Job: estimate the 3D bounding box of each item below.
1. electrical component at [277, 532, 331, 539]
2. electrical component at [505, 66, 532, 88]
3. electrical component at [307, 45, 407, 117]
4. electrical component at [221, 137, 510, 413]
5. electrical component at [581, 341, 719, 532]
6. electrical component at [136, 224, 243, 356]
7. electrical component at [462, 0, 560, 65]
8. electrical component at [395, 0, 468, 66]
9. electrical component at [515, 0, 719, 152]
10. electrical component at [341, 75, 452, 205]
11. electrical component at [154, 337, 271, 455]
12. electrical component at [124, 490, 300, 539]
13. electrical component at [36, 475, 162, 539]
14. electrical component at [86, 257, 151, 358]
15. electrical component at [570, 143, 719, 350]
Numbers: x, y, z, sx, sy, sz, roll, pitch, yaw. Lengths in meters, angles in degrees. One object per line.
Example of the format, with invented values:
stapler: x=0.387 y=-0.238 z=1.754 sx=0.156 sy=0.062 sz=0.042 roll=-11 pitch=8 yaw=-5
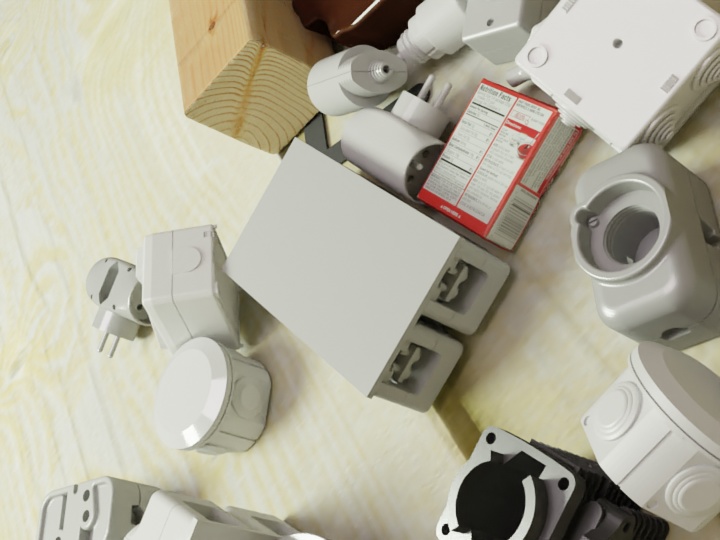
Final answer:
electrical component: x=-0.018 y=0.209 z=0.612 sx=0.108 sy=0.060 sz=0.108 roll=-22 pitch=57 yaw=38
electrical component: x=0.116 y=-0.129 z=0.655 sx=0.061 sy=0.035 sz=0.035 roll=-23 pitch=56 yaw=39
electrical component: x=-0.001 y=-0.133 z=0.749 sx=0.081 sy=0.043 sz=0.043 roll=1 pitch=71 yaw=63
electrical component: x=0.000 y=0.000 z=0.693 sx=0.186 sy=0.060 sz=0.105 roll=36 pitch=98 yaw=48
electrical component: x=0.146 y=0.075 z=0.494 sx=0.051 sy=0.080 sz=0.080 roll=-53 pitch=43 yaw=22
electrical component: x=-0.123 y=0.021 z=0.787 sx=0.061 sy=0.096 sz=0.061 roll=-9 pitch=55 yaw=4
electrical component: x=0.087 y=-0.187 z=0.681 sx=0.047 sy=0.076 sz=0.083 roll=-6 pitch=67 yaw=44
electrical component: x=0.052 y=-0.164 z=0.733 sx=0.078 sy=0.040 sz=0.040 roll=-34 pitch=50 yaw=33
electrical component: x=0.146 y=-0.118 z=0.585 sx=0.100 sy=0.048 sz=0.099 roll=45 pitch=106 yaw=21
electrical component: x=0.035 y=-0.092 z=0.714 sx=0.077 sy=0.044 sz=0.079 roll=37 pitch=99 yaw=48
electrical component: x=-0.106 y=0.092 z=0.766 sx=0.080 sy=0.051 sz=0.080 roll=-22 pitch=57 yaw=38
electrical component: x=-0.109 y=0.238 z=0.658 sx=0.060 sy=0.105 sz=0.186 roll=17 pitch=84 yaw=49
electrical component: x=-0.188 y=0.190 z=0.798 sx=0.095 sy=0.059 sz=0.053 roll=-21 pitch=57 yaw=38
electrical component: x=-0.198 y=0.034 z=0.894 sx=0.077 sy=0.043 sz=0.079 roll=16 pitch=84 yaw=48
electrical component: x=0.147 y=-0.012 z=0.548 sx=0.054 sy=0.059 sz=0.095 roll=-27 pitch=54 yaw=35
